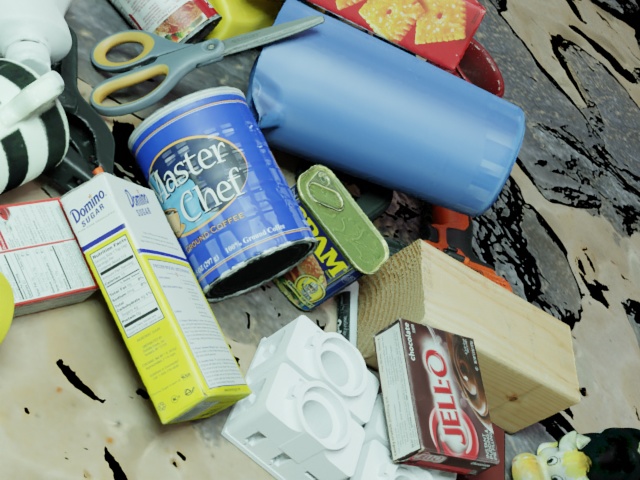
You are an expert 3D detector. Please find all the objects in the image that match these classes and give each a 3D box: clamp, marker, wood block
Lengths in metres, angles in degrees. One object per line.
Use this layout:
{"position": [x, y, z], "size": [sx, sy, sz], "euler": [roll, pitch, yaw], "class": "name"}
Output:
{"position": [-0.202, -0.105, 0.820], "size": [0.120, 0.039, 0.171], "euler": [-27, 80, -48], "class": "clamp"}
{"position": [0.024, 0.086, 0.931], "size": [0.020, 0.020, 0.121], "euler": [31, 42, -28], "class": "marker"}
{"position": [0.136, 0.094, 0.989], "size": [0.205, 0.091, 0.090], "euler": [29, 44, -31], "class": "wood block"}
{"position": [0.020, -0.082, 1.029], "size": [0.164, 0.036, 0.209], "euler": [22, 51, 1], "class": "clamp"}

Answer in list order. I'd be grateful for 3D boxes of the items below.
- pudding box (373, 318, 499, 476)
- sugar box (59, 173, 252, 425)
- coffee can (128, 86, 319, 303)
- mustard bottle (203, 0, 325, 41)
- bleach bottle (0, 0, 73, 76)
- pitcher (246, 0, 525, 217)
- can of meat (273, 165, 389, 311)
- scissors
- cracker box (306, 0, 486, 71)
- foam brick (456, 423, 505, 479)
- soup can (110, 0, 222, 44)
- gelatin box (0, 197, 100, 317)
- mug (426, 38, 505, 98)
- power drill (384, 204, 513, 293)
{"position": [0.092, 0.126, 0.851], "size": [0.089, 0.039, 0.113], "euler": [19, 49, -39], "class": "pudding box"}
{"position": [-0.117, 0.042, 0.764], "size": [0.176, 0.048, 0.093], "euler": [60, 9, 13], "class": "sugar box"}
{"position": [-0.077, -0.035, 0.846], "size": [0.102, 0.103, 0.140], "euler": [-12, 71, -52], "class": "coffee can"}
{"position": [-0.058, -0.236, 1.066], "size": [0.191, 0.058, 0.096], "euler": [-12, 57, -51], "class": "mustard bottle"}
{"position": [-0.227, -0.212, 0.825], "size": [0.102, 0.068, 0.251], "euler": [16, 42, -38], "class": "bleach bottle"}
{"position": [0.057, -0.119, 0.966], "size": [0.243, 0.145, 0.149], "euler": [22, 85, -2], "class": "pitcher"}
{"position": [-0.006, 0.001, 0.911], "size": [0.102, 0.084, 0.057], "euler": [52, 37, -3], "class": "can of meat"}
{"position": [-0.105, -0.166, 0.891], "size": [0.096, 0.201, 0.016], "euler": [54, -13, 33], "class": "scissors"}
{"position": [0.034, -0.247, 1.004], "size": [0.213, 0.072, 0.164], "euler": [24, 16, -14], "class": "cracker box"}
{"position": [0.126, 0.195, 0.928], "size": [0.051, 0.053, 0.078], "euler": [36, 40, -23], "class": "foam brick"}
{"position": [-0.145, -0.215, 0.946], "size": [0.102, 0.069, 0.068], "euler": [50, 36, -5], "class": "soup can"}
{"position": [-0.202, 0.013, 0.730], "size": [0.089, 0.030, 0.073], "euler": [-14, 73, -52], "class": "gelatin box"}
{"position": [0.145, -0.188, 1.234], "size": [0.117, 0.082, 0.093], "euler": [45, 37, -12], "class": "mug"}
{"position": [0.106, -0.017, 1.077], "size": [0.184, 0.057, 0.187], "euler": [21, 49, -32], "class": "power drill"}
